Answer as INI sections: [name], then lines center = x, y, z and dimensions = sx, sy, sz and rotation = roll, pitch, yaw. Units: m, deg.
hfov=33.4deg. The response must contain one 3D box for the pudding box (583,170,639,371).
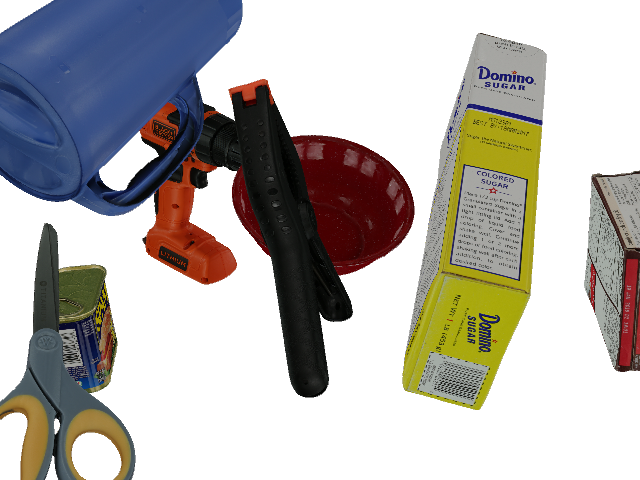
[pudding box]
center = 0.201, 0.018, 0.692
dimensions = 0.039, 0.090, 0.113
rotation = -2, 28, 2

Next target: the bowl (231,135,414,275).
[bowl]
center = 0.000, -0.021, 0.952
dimensions = 0.162, 0.162, 0.055
rotation = 0, -43, -10

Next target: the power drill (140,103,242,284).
[power drill]
center = -0.124, -0.051, 1.110
dimensions = 0.185, 0.188, 0.057
rotation = 26, 37, 33

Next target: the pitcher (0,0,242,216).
[pitcher]
center = -0.165, -0.143, 0.874
dimensions = 0.145, 0.149, 0.242
rotation = 20, 49, 27

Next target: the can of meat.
[can of meat]
center = -0.225, 0.083, 0.999
dimensions = 0.057, 0.084, 0.102
rotation = -6, 26, 0

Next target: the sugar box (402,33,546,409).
[sugar box]
center = 0.080, -0.014, 0.536
dimensions = 0.048, 0.176, 0.093
rotation = 15, -42, 3

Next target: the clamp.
[clamp]
center = -0.019, -0.009, 0.757
dimensions = 0.036, 0.210, 0.164
rotation = -14, 5, 11

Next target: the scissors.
[scissors]
center = -0.141, 0.073, 0.614
dimensions = 0.096, 0.201, 0.016
rotation = 15, -44, -6
